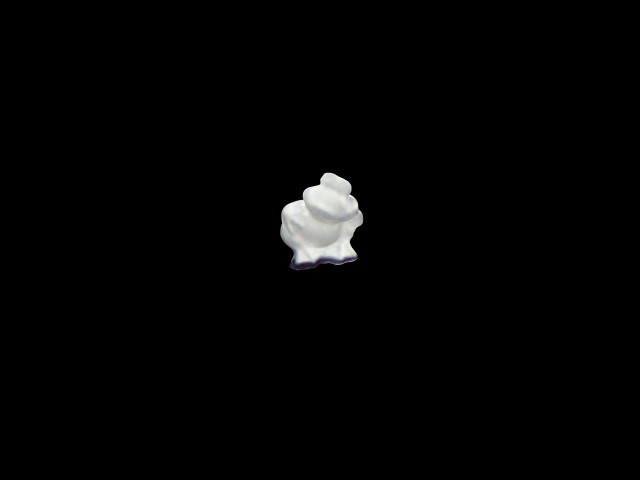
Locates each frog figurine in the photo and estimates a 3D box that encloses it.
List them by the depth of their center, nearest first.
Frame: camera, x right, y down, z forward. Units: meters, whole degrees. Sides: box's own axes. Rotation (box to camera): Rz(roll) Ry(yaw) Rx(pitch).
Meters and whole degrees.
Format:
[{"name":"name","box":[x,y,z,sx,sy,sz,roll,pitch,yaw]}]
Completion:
[{"name":"frog figurine","box":[0.003,-0.043,0.850,0.137,0.156,0.125,3,27,7]}]
